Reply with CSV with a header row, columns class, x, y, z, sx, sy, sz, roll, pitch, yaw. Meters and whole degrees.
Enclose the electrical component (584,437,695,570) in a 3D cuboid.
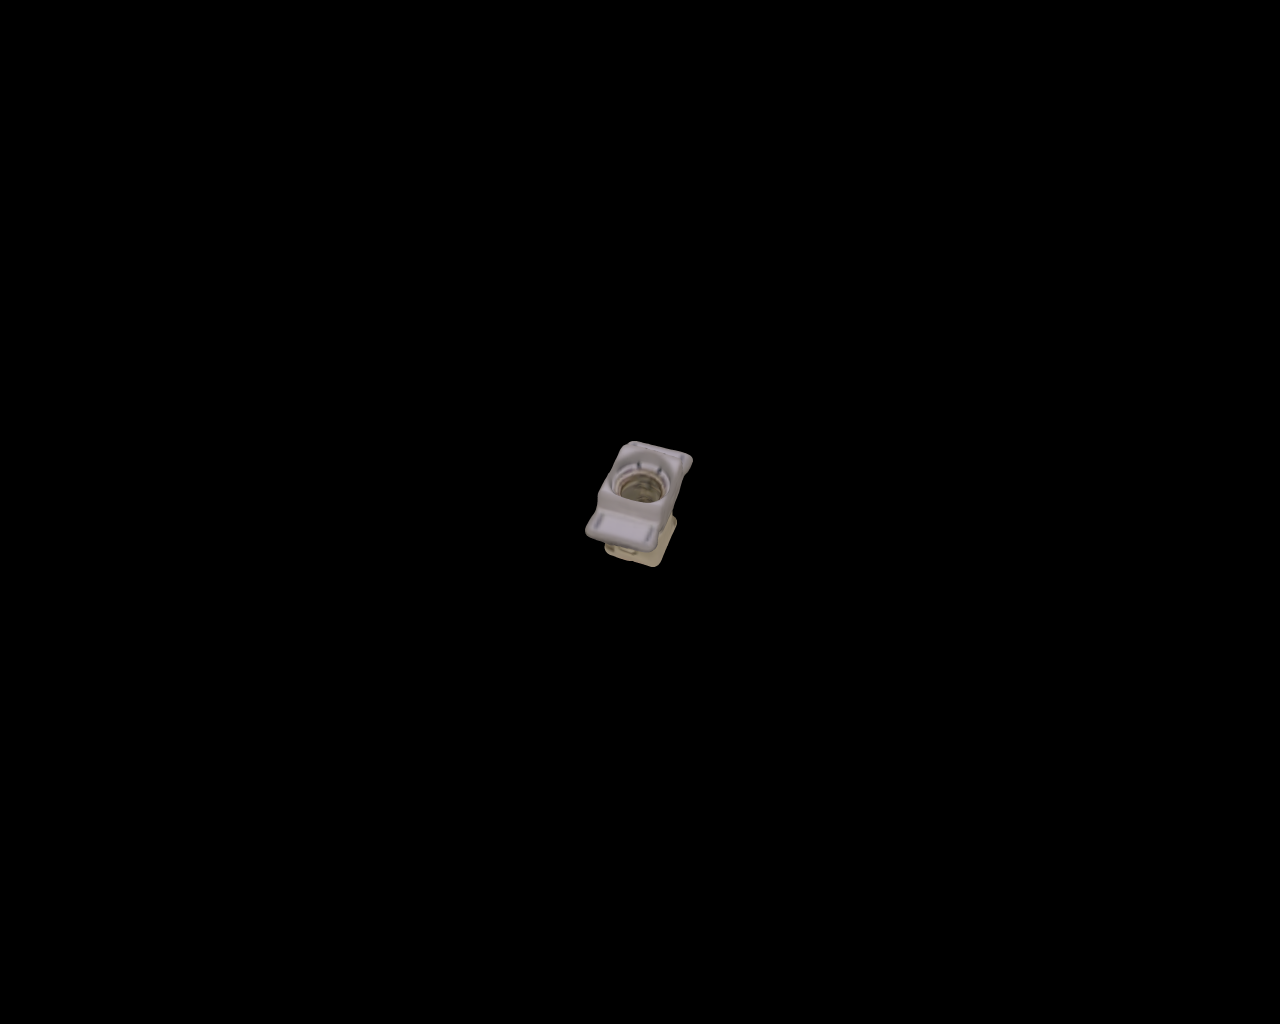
class,x,y,z,sx,sy,sz,roll,pitch,yaw
electrical component,0.001,-0.003,0.650,0.042,0.081,0.063,16,-39,13
